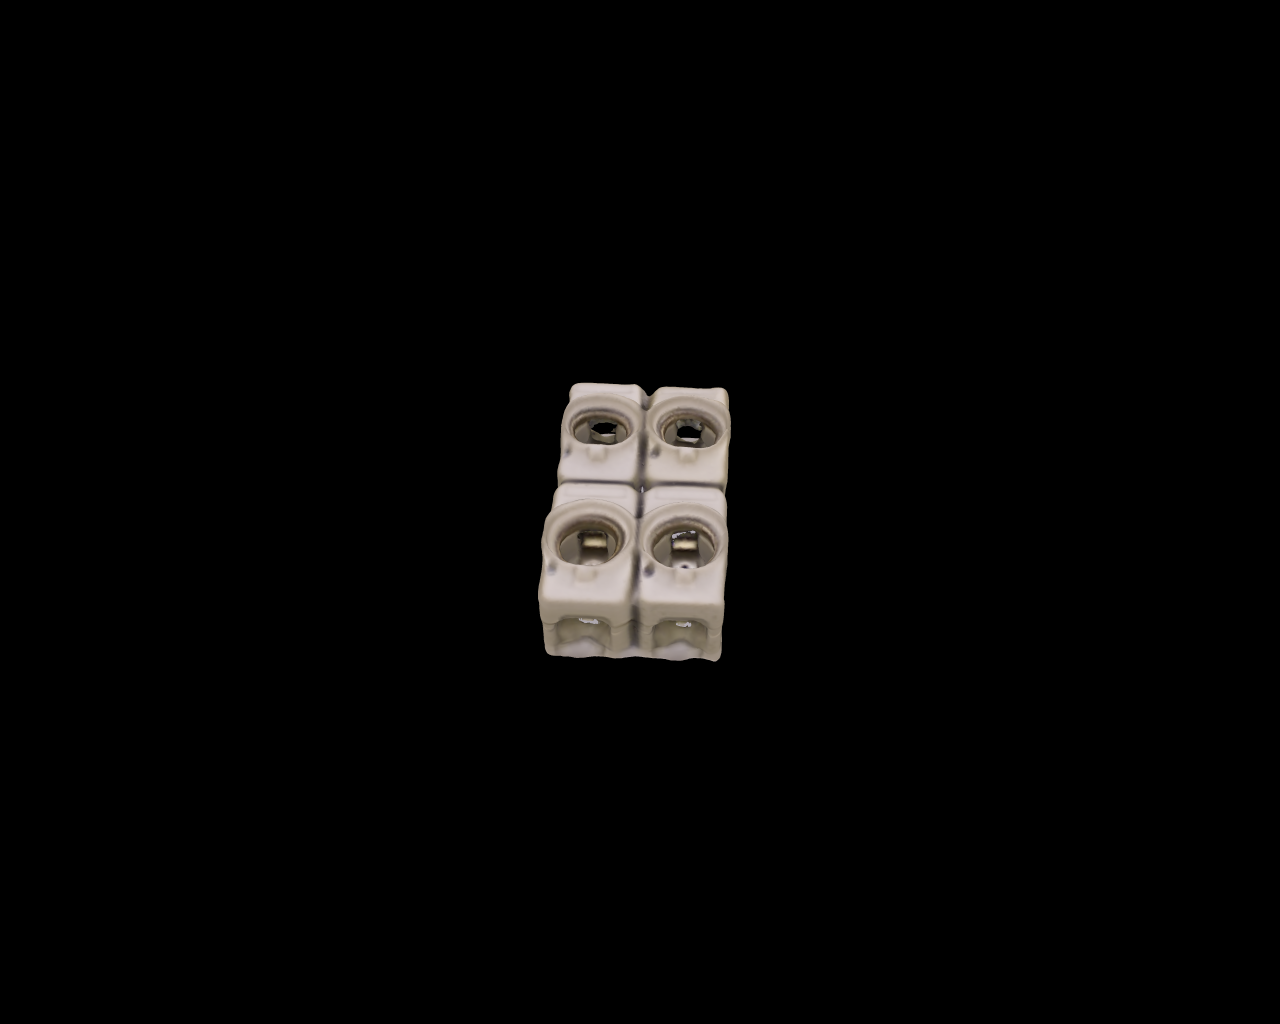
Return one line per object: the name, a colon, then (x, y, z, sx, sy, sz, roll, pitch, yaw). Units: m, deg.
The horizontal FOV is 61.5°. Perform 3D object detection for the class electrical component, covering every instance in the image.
electrical component: (0.001, -0.003, 0.650, 0.105, 0.186, 0.060, 2, -43, 2)
